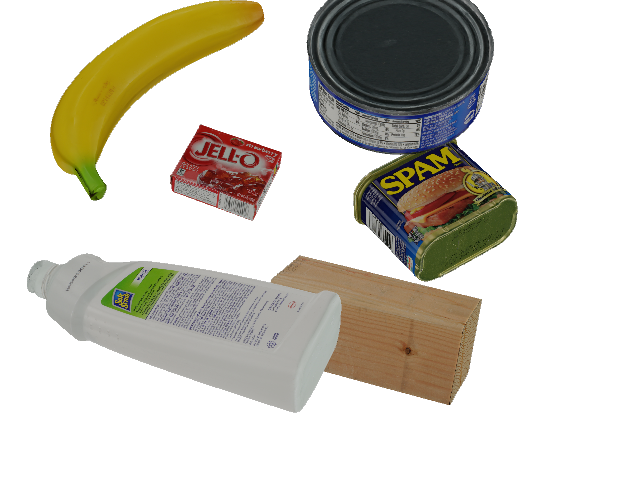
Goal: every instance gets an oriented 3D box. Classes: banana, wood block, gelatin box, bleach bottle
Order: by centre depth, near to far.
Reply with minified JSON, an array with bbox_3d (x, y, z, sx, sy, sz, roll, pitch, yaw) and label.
[{"bbox_3d":[-0.112,-0.100,0.675,0.069,0.197,0.037,30,-34,7],"label":"banana"},{"bbox_3d":[-0.117,0.057,0.862,0.251,0.068,0.102,16,41,15],"label":"bleach bottle"},{"bbox_3d":[-0.092,-0.068,1.042,0.089,0.073,0.030,20,-36,6],"label":"gelatin box"},{"bbox_3d":[0.054,0.092,1.124,0.206,0.091,0.090,14,22,17],"label":"wood block"}]

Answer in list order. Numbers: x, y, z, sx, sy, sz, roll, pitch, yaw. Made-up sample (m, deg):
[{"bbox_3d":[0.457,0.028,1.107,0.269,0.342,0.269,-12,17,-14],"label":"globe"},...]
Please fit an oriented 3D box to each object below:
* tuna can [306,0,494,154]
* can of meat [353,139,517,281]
[{"bbox_3d":[0.037,-0.082,0.502,0.086,0.086,0.034,0,-33,1],"label":"tuna can"},{"bbox_3d":[0.091,-0.025,0.835,0.102,0.057,0.084,-28,53,-19],"label":"can of meat"}]
